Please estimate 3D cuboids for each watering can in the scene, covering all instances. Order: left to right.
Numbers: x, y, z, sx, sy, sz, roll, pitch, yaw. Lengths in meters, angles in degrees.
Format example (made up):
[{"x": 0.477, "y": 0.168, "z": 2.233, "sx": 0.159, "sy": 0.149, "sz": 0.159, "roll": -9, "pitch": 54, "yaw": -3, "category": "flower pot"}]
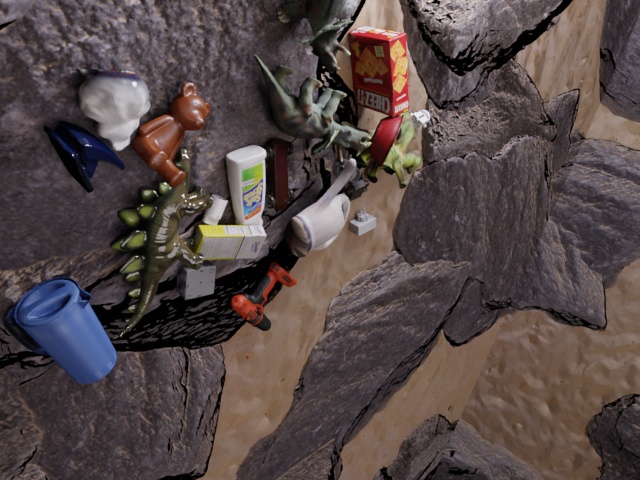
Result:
[{"x": 0.005, "y": -0.075, "z": 1.498, "sx": 0.227, "sy": 0.105, "sz": 0.339, "roll": -32, "pitch": 150, "yaw": -30, "category": "watering can"}]

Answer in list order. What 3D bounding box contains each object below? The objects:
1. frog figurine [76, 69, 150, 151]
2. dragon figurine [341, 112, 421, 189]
[{"x": -0.404, "y": -0.254, "z": 1.017, "sx": 0.139, "sy": 0.123, "sz": 0.158, "roll": -22, "pitch": 117, "yaw": -58, "category": "frog figurine"}, {"x": 0.216, "y": -0.317, "z": 1.621, "sx": 0.403, "sy": 0.122, "sz": 0.246, "roll": 46, "pitch": 61, "yaw": -44, "category": "dragon figurine"}]
